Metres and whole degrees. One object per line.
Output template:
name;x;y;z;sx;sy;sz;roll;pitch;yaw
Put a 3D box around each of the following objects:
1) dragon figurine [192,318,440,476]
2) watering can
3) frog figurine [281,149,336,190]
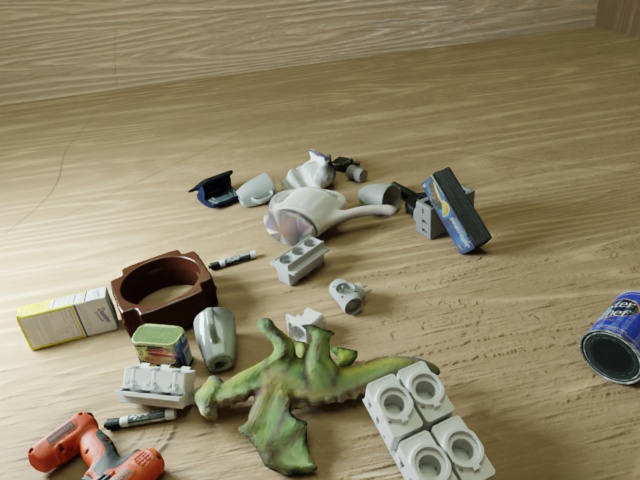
dragon figurine;-0.020;0.267;0.854;0.411;0.119;0.248;8;51;15
watering can;0.004;-0.068;1.344;0.349;0.102;0.229;12;37;28
frog figurine;-0.033;-0.188;1.576;0.160;0.121;0.139;-50;51;-1
